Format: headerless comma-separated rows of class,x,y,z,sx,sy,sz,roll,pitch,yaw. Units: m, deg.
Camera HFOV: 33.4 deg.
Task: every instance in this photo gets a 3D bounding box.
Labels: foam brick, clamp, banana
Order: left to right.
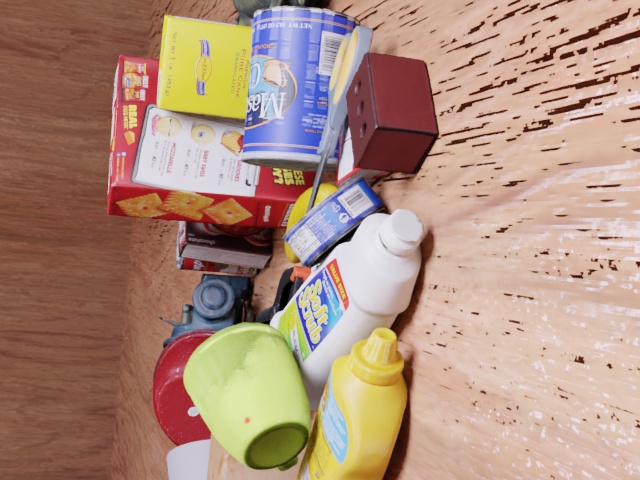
clamp,-0.037,0.080,1.130,0.120,0.039,0.172,-110,33,-45
banana,-0.004,-0.017,1.043,0.198,0.037,0.069,163,112,-74
foam brick,0.055,-0.099,0.828,0.053,0.051,0.078,116,154,-52

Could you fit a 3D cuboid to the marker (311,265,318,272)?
marker,0.017,0.025,0.987,0.121,0.020,0.020,162,112,-73

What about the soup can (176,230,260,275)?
soup can,-0.128,0.008,1.359,0.069,0.102,0.068,-175,90,-75

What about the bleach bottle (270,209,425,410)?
bleach bottle,0.024,0.048,0.878,0.251,0.068,0.102,120,150,-52

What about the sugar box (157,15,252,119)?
sugar box,-0.073,-0.169,1.078,0.048,0.176,0.093,-126,43,-71

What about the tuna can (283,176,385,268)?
tuna can,0.013,-0.014,0.892,0.034,0.086,0.086,52,155,6

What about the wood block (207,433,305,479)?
wood block,-0.069,0.287,1.079,0.090,0.090,0.206,-170,85,-75

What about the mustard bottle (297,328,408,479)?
mustard bottle,0.027,0.148,0.836,0.096,0.058,0.192,-105,25,-55

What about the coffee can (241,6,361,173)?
coffee can,-0.018,-0.139,1.008,0.103,0.102,0.140,180,95,-75

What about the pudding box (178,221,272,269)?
pudding box,-0.117,-0.016,1.307,0.039,0.113,0.090,120,151,-49

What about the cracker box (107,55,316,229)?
cracker box,-0.114,-0.101,1.135,0.072,0.213,0.164,118,153,-59

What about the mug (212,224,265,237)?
mug,-0.084,-0.071,1.280,0.117,0.093,0.082,-51,-4,-40

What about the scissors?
scissors,0.008,-0.098,0.944,0.096,0.016,0.202,-97,24,-62

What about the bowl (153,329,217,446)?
bowl,-0.129,0.185,1.197,0.055,0.162,0.162,-33,-44,-64

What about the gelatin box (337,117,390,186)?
gelatin box,0.042,-0.089,0.915,0.089,0.030,0.073,151,124,-72
